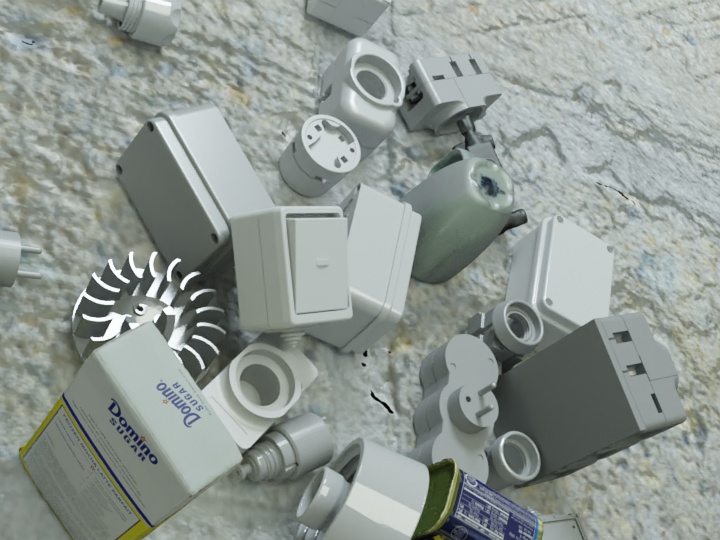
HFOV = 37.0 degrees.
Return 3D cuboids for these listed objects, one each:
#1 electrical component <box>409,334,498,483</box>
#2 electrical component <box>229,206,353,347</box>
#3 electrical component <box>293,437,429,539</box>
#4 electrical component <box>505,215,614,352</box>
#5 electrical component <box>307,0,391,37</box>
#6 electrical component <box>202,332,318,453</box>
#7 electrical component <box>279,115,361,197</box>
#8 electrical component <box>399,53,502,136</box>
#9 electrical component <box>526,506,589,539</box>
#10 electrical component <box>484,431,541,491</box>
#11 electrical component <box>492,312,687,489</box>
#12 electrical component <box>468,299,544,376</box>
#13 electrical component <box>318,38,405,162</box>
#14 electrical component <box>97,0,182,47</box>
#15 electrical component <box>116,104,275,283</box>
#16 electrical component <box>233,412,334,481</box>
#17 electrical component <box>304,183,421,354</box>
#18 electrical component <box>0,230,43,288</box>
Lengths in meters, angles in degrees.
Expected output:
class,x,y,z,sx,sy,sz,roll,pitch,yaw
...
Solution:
class,x,y,z,sx,sy,sz,roll,pitch,yaw
electrical component,0.082,0.110,0.835,0.052,0.074,0.138,26,52,-20
electrical component,-0.044,0.005,0.740,0.062,0.061,0.096,-4,88,-47
electrical component,-0.008,0.164,0.724,0.060,0.108,0.108,31,51,-8
electrical component,0.180,0.017,0.966,0.078,0.057,0.113,29,51,-17
electrical component,-0.010,-0.275,1.005,0.062,0.061,0.096,19,55,-24
electrical component,-0.078,0.087,0.752,0.050,0.056,0.089,47,48,-2
electrical component,-0.035,-0.093,0.892,0.055,0.047,0.055,16,56,-26
electrical component,0.082,-0.164,1.010,0.089,0.050,0.055,-16,73,-39
electrical component,0.139,0.229,0.817,0.062,0.061,0.096,3,55,-33
electrical component,0.113,0.153,0.849,0.040,0.046,0.040,16,56,-26
electrical component,0.174,0.104,0.849,0.062,0.150,0.089,-6,67,-35
electrical component,0.121,0.055,0.905,0.048,0.055,0.066,24,53,-21
electrical component,0.001,-0.152,0.943,0.054,0.059,0.095,22,54,-22
electrical component,-0.178,-0.207,0.864,0.062,0.043,0.043,12,58,-27
electrical component,-0.121,-0.056,0.792,0.057,0.078,0.113,-22,78,-43
electrical component,-0.054,0.128,0.754,0.078,0.040,0.040,-18,75,-39
electrical component,0.000,0.000,0.841,0.057,0.078,0.113,25,52,-16
electrical component,-0.243,-0.009,0.698,0.074,0.052,0.138,8,60,-30
